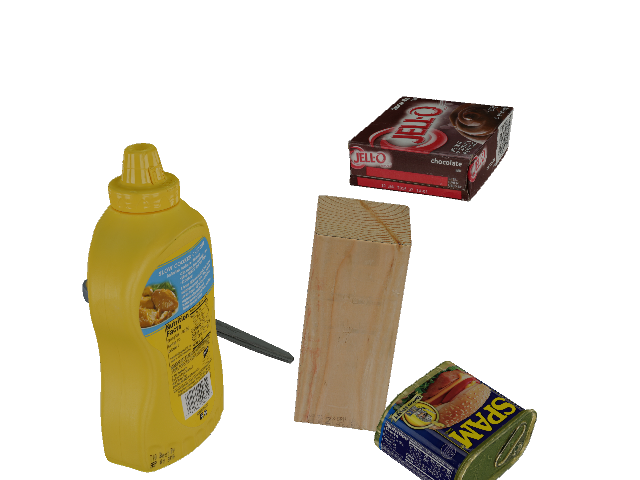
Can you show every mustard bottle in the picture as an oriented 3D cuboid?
[{"bbox_3d":[-0.099,0.035,0.642,0.058,0.192,0.096,10,25,25],"label":"mustard bottle"}]

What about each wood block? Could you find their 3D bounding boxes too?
[{"bbox_3d":[0.030,0.071,1.036,0.090,0.206,0.090,7,26,0],"label":"wood block"}]

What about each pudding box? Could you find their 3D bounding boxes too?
[{"bbox_3d":[0.081,-0.069,0.771,0.090,0.039,0.113,10,26,22],"label":"pudding box"}]

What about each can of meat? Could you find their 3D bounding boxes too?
[{"bbox_3d":[0.105,0.148,0.835,0.084,0.057,0.101,32,41,31],"label":"can of meat"}]

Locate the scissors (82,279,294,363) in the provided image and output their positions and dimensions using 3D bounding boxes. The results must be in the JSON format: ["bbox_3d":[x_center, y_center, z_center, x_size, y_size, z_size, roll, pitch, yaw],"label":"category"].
[{"bbox_3d":[-0.100,0.056,0.883,0.202,0.016,0.096,13,24,16],"label":"scissors"}]
